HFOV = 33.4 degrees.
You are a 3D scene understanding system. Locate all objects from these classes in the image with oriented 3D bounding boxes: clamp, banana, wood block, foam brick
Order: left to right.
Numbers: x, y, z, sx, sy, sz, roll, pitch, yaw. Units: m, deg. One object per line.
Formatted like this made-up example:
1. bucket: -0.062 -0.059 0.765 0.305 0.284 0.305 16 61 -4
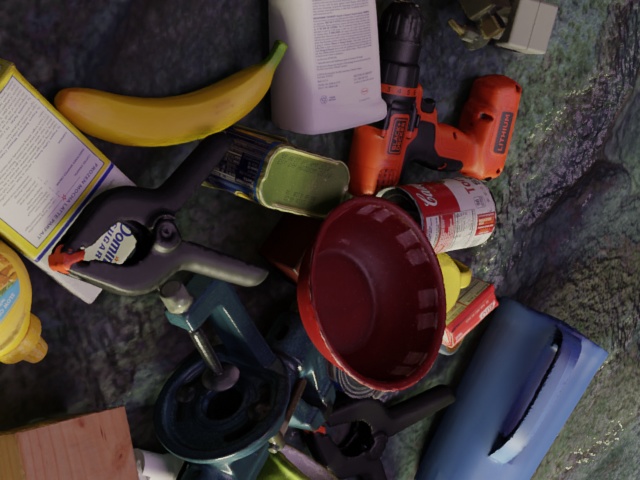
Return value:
1. wood block: -0.183 0.236 0.789 0.090 0.091 0.206 -9 84 -41
2. clamp: -0.117 -0.016 0.783 0.171 0.039 0.120 -8 84 -38
3. banana: -0.112 -0.105 0.819 0.197 0.037 0.070 -21 126 -33
4. foam brick: -0.006 0.001 0.954 0.078 0.053 0.051 -55 135 -11
5. clamp: 0.057 0.199 1.105 0.209 0.036 0.164 36 80 -44

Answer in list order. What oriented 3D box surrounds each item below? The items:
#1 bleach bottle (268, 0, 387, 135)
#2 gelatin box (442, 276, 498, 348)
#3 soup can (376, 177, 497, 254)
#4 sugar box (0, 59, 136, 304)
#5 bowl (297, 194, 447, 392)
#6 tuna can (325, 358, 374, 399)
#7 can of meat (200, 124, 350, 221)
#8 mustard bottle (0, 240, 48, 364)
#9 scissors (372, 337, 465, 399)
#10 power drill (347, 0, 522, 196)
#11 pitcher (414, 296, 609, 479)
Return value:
1. bleach bottle: 0.005 -0.218 0.870 0.102 0.068 0.251 -18 116 -39
2. gelatin box: 0.123 0.064 1.076 0.073 0.089 0.030 -39 129 -26
3. soup can: 0.104 -0.021 0.975 0.102 0.069 0.068 -10 113 -39
4. sugar box: -0.199 -0.039 0.758 0.093 0.048 0.176 -54 138 -14
5. bowl: 0.033 0.047 0.884 0.161 0.055 0.162 13 70 -41
6. tuna can: 0.039 0.111 1.055 0.085 0.034 0.086 -19 119 -38
7. can of meat: -0.037 -0.056 0.878 0.101 0.084 0.057 11 98 -46
8. mustard bottle: -0.254 0.032 0.724 0.096 0.058 0.191 -53 134 -11
9. scissors: 0.111 0.119 1.110 0.201 0.016 0.096 -52 143 -34
10. power drill: 0.109 -0.127 1.011 0.187 0.057 0.184 -1 111 -41
11. pitcher: 0.206 0.193 1.175 0.149 0.145 0.243 32 87 -49
